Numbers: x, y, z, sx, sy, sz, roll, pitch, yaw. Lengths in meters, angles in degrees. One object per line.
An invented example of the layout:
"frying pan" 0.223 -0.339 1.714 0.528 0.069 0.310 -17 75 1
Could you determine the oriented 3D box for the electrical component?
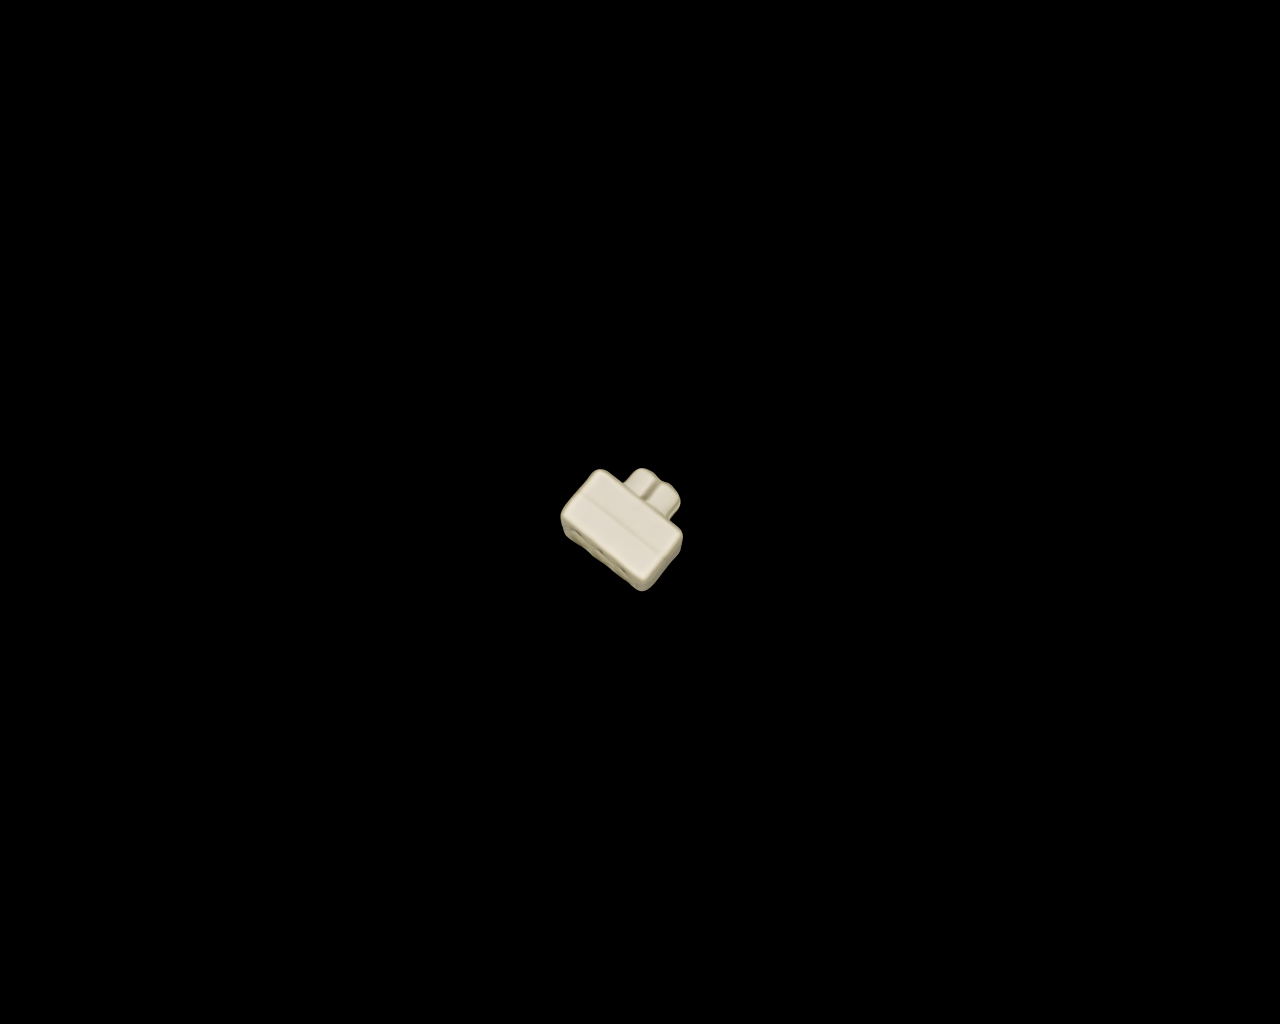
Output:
"electrical component" 0.001 -0.003 0.650 0.066 0.077 0.047 38 -9 7
